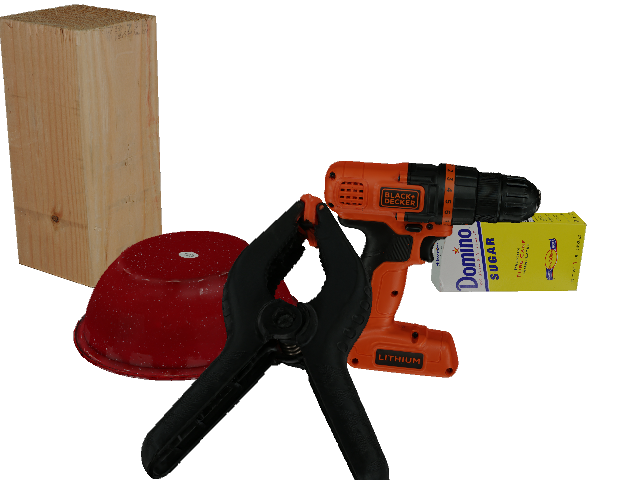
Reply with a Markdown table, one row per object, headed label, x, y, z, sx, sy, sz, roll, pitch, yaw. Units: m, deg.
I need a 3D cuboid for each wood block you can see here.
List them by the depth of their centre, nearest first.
| label | x | y | z | sx | sy | sz | roll | pitch | yaw |
| --- | --- | --- | --- | --- | --- | --- | --- | --- | --- |
| wood block | -0.192 | -0.080 | 0.869 | 0.091 | 0.206 | 0.090 | 15 | 25 | 29 |

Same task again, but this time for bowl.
| label | x | y | z | sx | sy | sz | roll | pitch | yaw |
| --- | --- | --- | --- | --- | --- | --- | --- | --- | --- |
| bowl | -0.091 | 0.035 | 0.736 | 0.162 | 0.055 | 0.162 | -2 | 22 | 0 |

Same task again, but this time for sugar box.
| label | x | y | z | sx | sy | sz | roll | pitch | yaw |
| --- | --- | --- | --- | --- | --- | --- | --- | --- | --- |
| sugar box | 0.227 | 0.014 | 1.294 | 0.176 | 0.093 | 0.048 | -2 | 22 | -10 |

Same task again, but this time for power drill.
| label | x | y | z | sx | sy | sz | roll | pitch | yaw |
| --- | --- | --- | --- | --- | --- | --- | --- | --- | --- |
| power drill | 0.092 | 0.023 | 0.934 | 0.184 | 0.188 | 0.057 | 5 | 17 | 7 |

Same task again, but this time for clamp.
| label | x | y | z | sx | sy | sz | roll | pitch | yaw |
| --- | --- | --- | --- | --- | --- | --- | --- | --- | --- |
| clamp | -0.008 | 0.055 | 0.544 | 0.120 | 0.171 | 0.039 | 15 | -28 | 9 |
